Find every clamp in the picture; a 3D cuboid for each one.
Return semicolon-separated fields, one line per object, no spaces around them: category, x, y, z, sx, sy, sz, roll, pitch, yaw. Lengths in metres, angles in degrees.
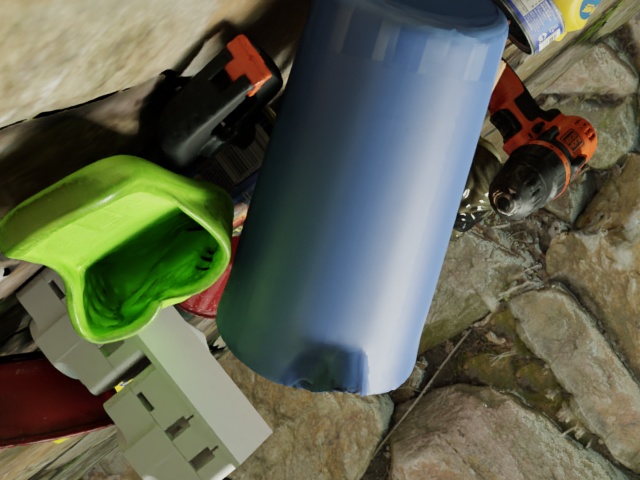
clamp;-0.074;-0.062;0.618;0.120;0.039;0.172;-41;177;-20

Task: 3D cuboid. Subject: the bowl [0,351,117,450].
bowl;-0.221;0.114;0.785;0.162;0.055;0.162;-6;180;0

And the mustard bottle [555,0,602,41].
mustard bottle;0.270;-0.267;1.053;0.192;0.058;0.096;-51;170;30

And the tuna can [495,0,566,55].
tuna can;0.163;-0.195;0.884;0.034;0.086;0.086;-38;175;4

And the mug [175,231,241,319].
mug;-0.094;0.007;0.884;0.117;0.093;0.082;3;150;-22

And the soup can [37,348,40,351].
soup can;-0.191;0.082;0.878;0.068;0.068;0.102;-36;174;-35

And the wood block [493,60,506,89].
wood block;0.052;-0.058;0.802;0.206;0.090;0.090;-65;177;11

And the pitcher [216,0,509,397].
pitcher;0.022;-0.041;0.645;0.144;0.149;0.243;-25;138;-50

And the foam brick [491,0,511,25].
foam brick;0.077;-0.149;0.705;0.051;0.078;0.053;-36;174;-23

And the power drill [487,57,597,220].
power drill;0.142;-0.111;0.895;0.057;0.187;0.184;-42;176;36

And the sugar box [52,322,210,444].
sugar box;-0.196;0.127;0.984;0.176;0.048;0.093;-25;152;12

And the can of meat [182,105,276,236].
can of meat;-0.054;-0.047;0.790;0.084;0.057;0.102;-37;175;-2
